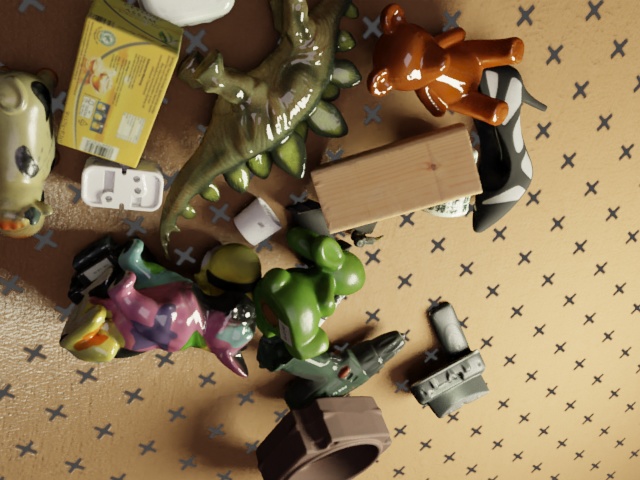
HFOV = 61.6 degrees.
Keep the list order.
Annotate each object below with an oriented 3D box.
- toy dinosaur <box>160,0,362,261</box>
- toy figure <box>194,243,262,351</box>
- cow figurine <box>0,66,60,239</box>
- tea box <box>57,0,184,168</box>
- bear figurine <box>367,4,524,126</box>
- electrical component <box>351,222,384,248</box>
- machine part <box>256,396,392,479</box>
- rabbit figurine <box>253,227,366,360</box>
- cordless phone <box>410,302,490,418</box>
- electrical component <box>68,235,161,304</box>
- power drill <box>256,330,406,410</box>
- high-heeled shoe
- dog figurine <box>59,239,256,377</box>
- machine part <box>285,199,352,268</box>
[{"bbox_3d":[-0.077,-0.165,0.680,0.471,0.105,0.198,-41,123,10],"label":"toy dinosaur"},{"bbox_3d":[-0.128,0.088,0.795,0.089,0.082,0.180,3,113,5],"label":"toy figure"},{"bbox_3d":[-0.345,-0.093,0.615,0.085,0.127,0.194,4,111,-16],"label":"cow figurine"},{"bbox_3d":[-0.230,-0.175,0.613,0.098,0.068,0.169,18,130,-25],"label":"tea box"},{"bbox_3d":[0.157,-0.221,0.681,0.196,0.132,0.120,-3,109,-53],"label":"bear figurine"},{"bbox_3d":[0.070,-0.041,0.819,0.078,0.045,0.102,23,107,-27],"label":"electrical component"},{"bbox_3d":[0.009,0.361,0.933,0.201,0.087,0.201,12,127,-36],"label":"machine part"},{"bbox_3d":[-0.011,0.058,0.777,0.170,0.121,0.158,-29,120,-32],"label":"rabbit figurine"},{"bbox_3d":[0.218,0.215,0.984,0.147,0.089,0.184,-27,109,-3],"label":"cordless phone"},{"bbox_3d":[-0.278,0.062,0.752,0.115,0.058,0.134,-32,120,-3],"label":"electrical component"},{"bbox_3d":[0.011,0.189,0.887,0.232,0.086,0.207,-39,138,9],"label":"power drill"},{"bbox_3d":[0.248,-0.135,0.812,0.145,0.086,0.248,15,105,-20],"label":"high-heeled shoe"},{"bbox_3d":[-0.192,0.116,0.700,0.219,0.109,0.191,39,103,-25],"label":"dog figurine"},{"bbox_3d":[-0.002,-0.002,0.821,0.084,0.039,0.138,-24,122,4],"label":"machine part"}]
